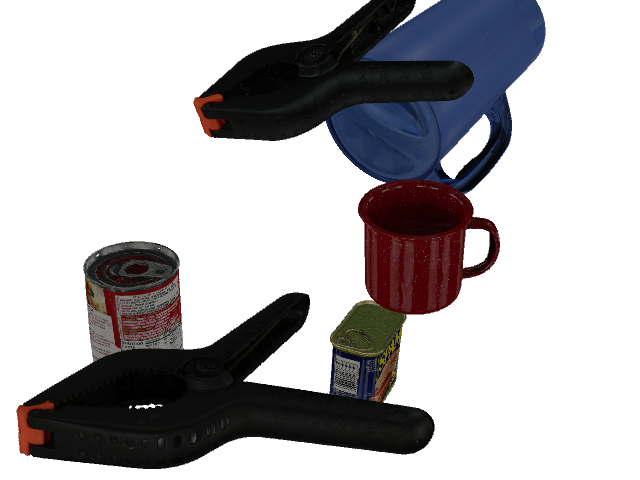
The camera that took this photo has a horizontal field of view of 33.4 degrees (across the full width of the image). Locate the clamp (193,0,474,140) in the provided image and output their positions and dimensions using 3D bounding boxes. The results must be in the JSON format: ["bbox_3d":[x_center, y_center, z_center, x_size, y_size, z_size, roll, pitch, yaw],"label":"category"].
[{"bbox_3d":[0.009,-0.100,0.671,0.171,0.039,0.120,-28,39,-6],"label":"clamp"}]

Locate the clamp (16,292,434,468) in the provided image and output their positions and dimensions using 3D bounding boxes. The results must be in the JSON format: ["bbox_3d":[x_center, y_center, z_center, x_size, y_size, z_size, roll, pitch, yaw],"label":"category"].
[{"bbox_3d":[-0.063,0.080,0.597,0.209,0.036,0.165,-5,24,-19],"label":"clamp"}]

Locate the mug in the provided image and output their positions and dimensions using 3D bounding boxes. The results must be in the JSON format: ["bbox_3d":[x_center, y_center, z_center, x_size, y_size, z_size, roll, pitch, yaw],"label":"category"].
[{"bbox_3d":[0.090,0.007,0.883,0.117,0.081,0.093,-2,33,-1],"label":"mug"}]

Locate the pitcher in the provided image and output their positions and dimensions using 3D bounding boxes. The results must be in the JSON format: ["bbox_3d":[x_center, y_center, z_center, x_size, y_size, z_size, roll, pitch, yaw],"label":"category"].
[{"bbox_3d":[0.128,-0.160,1.058,0.145,0.149,0.242,23,46,30],"label":"pitcher"}]

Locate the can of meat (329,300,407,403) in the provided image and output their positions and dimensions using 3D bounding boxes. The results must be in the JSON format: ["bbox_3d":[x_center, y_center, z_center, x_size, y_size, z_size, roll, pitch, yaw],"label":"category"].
[{"bbox_3d":[0.047,0.123,1.100,0.057,0.084,0.102,14,28,18],"label":"can of meat"}]

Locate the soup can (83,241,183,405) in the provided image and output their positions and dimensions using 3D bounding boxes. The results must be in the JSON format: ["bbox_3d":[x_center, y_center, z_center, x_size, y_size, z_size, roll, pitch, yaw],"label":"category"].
[{"bbox_3d":[-0.135,0.061,0.783,0.068,0.102,0.068,0,28,0],"label":"soup can"}]
